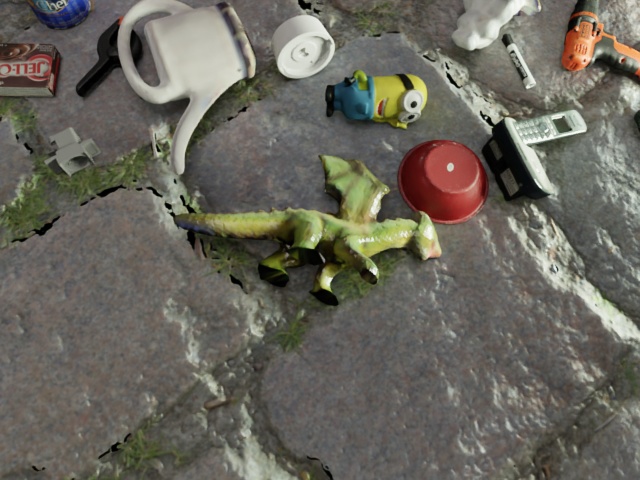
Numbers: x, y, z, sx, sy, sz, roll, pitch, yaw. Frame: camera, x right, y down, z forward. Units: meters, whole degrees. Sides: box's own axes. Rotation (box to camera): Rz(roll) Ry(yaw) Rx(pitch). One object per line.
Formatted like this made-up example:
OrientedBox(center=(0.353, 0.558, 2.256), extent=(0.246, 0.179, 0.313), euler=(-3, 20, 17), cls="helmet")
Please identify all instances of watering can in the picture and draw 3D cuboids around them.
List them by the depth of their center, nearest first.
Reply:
OrientedBox(center=(-0.214, -0.287, 0.890), extent=(0.225, 0.102, 0.352), euler=(-21, 74, -12), cls="watering can")

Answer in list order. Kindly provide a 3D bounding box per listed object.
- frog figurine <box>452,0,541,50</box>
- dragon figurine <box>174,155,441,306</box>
OrientedBox(center=(0.311, -0.433, 0.970), extent=(0.159, 0.120, 0.140), euler=(-26, 41, -2), cls="frog figurine")
OrientedBox(center=(0.003, -0.042, 0.832), extent=(0.411, 0.119, 0.248), euler=(23, 54, 3), cls="dragon figurine")
